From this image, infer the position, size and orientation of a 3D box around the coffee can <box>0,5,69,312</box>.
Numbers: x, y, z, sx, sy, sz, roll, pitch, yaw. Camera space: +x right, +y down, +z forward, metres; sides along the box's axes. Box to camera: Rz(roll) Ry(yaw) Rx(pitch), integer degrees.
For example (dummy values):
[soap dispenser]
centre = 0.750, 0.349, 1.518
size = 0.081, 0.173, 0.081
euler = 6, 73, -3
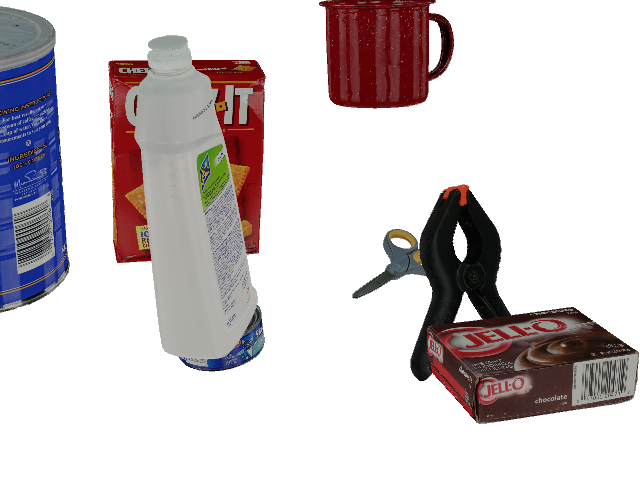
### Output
[coffee can]
centre = -0.191, -0.045, 0.574
size = 0.103, 0.140, 0.103
euler = 2, 28, -1

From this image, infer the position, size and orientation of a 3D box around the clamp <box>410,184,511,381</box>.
[clamp]
centre = 0.117, 0.040, 0.930
size = 0.120, 0.171, 0.039
euler = -14, 0, -33

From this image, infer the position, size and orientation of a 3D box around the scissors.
[scissors]
centre = 0.078, 0.025, 1.262
size = 0.201, 0.016, 0.096
euler = -10, 40, -44

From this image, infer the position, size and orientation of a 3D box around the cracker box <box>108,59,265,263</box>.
[cracker box]
centre = -0.147, -0.086, 1.173
size = 0.164, 0.214, 0.072
euler = -3, 25, -14

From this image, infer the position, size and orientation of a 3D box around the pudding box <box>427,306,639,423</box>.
[pudding box]
centre = 0.137, 0.080, 0.704
size = 0.113, 0.039, 0.090
euler = -4, 17, -14

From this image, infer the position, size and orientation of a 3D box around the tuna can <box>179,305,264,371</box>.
[tuna can]
centre = -0.096, 0.089, 1.014
size = 0.086, 0.034, 0.086
euler = -6, 25, 2

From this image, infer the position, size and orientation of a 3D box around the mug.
[mug]
centre = 0.057, -0.154, 0.865
size = 0.117, 0.081, 0.093
euler = -10, 17, -27

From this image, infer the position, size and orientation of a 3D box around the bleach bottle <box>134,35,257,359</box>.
[bleach bottle]
centre = -0.098, -0.036, 0.819
size = 0.068, 0.251, 0.102
euler = 4, 31, 12
